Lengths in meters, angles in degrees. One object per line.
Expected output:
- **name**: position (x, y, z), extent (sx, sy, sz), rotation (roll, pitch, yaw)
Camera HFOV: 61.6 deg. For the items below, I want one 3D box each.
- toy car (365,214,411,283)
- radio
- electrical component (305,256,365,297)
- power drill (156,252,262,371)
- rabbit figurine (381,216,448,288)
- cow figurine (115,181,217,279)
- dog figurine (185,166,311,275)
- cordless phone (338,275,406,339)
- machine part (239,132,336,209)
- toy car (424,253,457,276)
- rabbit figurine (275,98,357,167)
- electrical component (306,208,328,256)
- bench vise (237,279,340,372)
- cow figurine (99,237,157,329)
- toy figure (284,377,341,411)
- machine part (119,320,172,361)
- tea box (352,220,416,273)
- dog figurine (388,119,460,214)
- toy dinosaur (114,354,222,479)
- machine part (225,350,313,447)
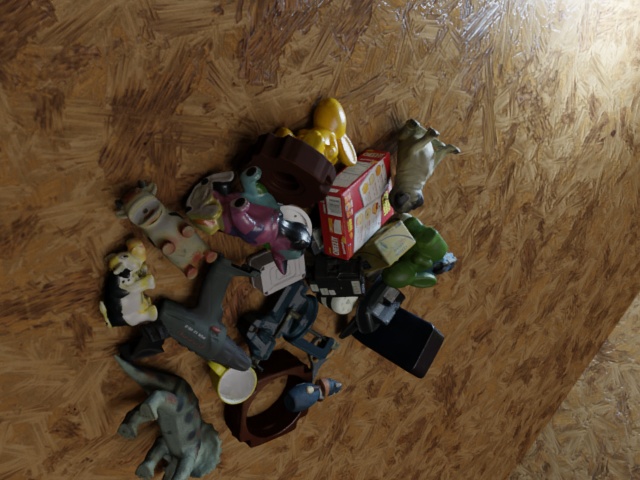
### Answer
- **toy car**: position (0.184, 0.024, 1.383), extent (0.073, 0.056, 0.201), rotation (31, 89, -45)
- **radio**: position (0.195, 0.243, 1.387), extent (0.131, 0.230, 0.073), rotation (-56, 136, -9)
- **electrical component**: position (0.035, 0.084, 1.220), extent (0.114, 0.134, 0.058), rotation (78, 15, -58)
- **power drill**: position (-0.198, 0.137, 1.075), extent (0.232, 0.086, 0.207), rotation (28, 93, -24)
- **rabbit figurine**: position (0.222, 0.051, 1.322), extent (0.170, 0.121, 0.159), rotation (-46, 134, -3)
- **cow figurine**: position (-0.274, -0.024, 0.940), extent (0.085, 0.127, 0.194), rotation (-47, 148, -11)
- **dog figurine**: position (-0.126, -0.024, 1.018), extent (0.219, 0.192, 0.108), rotation (57, 35, -44)
- **cordless phone**: position (0.121, 0.185, 1.374), extent (0.146, 0.089, 0.184), rotation (-48, 178, -39)
- **machine part**: position (-0.061, -0.125, 1.009), extent (0.179, 0.180, 0.056), rotation (46, 54, -44)
- **toy car**: position (0.275, 0.054, 1.435), extent (0.109, 0.162, 0.103), rotation (-13, 80, -51)
- **rabbit figurine**: position (0.008, -0.200, 1.082), extent (0.162, 0.122, 0.173), rotation (39, 65, -39)
- **electrical component**: position (-0.002, -0.004, 1.216), extent (0.075, 0.048, 0.119), rotation (-41, 133, -16)
- **bench vise**: position (-0.058, 0.212, 1.218), extent (0.240, 0.129, 0.223), rotation (35, 69, -28)
- **cow figurine**: position (-0.347, 0.077, 0.954), extent (0.098, 0.068, 0.167), rotation (-13, 119, -28)
- **toy figure**: position (-0.013, 0.358, 1.268), extent (0.154, 0.064, 0.058), rotation (-10, 80, -42)
- **machine part**: position (-0.327, 0.195, 1.011), extent (0.084, 0.039, 0.139), rotation (2, 148, -36)
- **tea box**: position (0.130, 0.022, 1.249), extent (0.098, 0.169, 0.068), rotation (-38, 95, -25)
- **dog figurine**: position (0.199, -0.166, 1.231), extent (0.121, 0.172, 0.190), rotation (31, 100, -21)
- **toy dinosaur**: position (-0.301, 0.361, 1.096), extent (0.192, 0.131, 0.404), rotation (-58, 145, -65)
- **machine part**: position (-0.123, 0.374, 1.283), extent (0.201, 0.087, 0.200), rotation (-10, 117, -35)
